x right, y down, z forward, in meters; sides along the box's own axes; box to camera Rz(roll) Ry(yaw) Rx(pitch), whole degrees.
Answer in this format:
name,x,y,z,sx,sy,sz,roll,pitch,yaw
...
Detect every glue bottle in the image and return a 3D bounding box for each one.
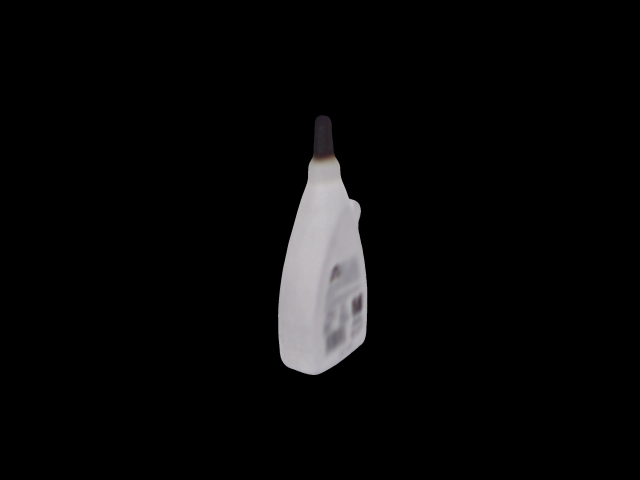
name,x,y,z,sx,sy,sz,roll,pitch,yaw
glue bottle,0.004,0.001,0.400,0.037,0.173,0.078,10,18,33
